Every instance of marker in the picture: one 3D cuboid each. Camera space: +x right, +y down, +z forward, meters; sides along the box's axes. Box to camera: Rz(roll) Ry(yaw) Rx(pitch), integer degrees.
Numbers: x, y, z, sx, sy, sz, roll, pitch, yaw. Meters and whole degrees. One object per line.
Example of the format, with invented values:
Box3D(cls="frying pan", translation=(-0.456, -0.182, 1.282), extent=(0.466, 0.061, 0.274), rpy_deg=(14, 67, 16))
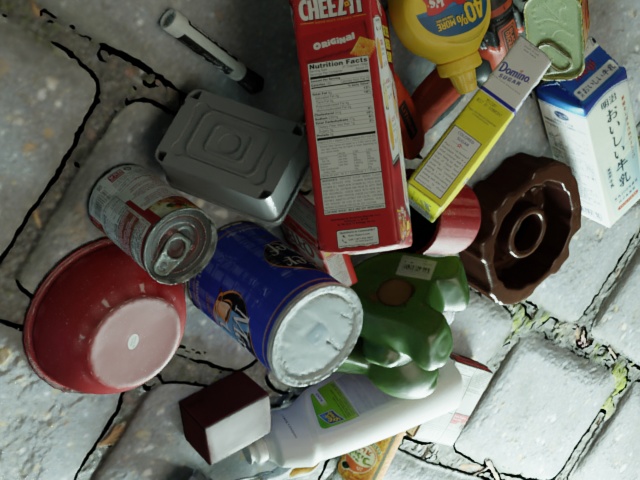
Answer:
Box3D(cls="marker", translation=(-0.088, -0.157, 0.907), extent=(0.121, 0.020, 0.020), rpy_deg=(33, 91, -47))

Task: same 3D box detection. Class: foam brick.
Box3D(cls="foam brick", translation=(-0.095, 0.178, 1.079), extent=(0.078, 0.053, 0.051), rpy_deg=(-25, 129, -27))

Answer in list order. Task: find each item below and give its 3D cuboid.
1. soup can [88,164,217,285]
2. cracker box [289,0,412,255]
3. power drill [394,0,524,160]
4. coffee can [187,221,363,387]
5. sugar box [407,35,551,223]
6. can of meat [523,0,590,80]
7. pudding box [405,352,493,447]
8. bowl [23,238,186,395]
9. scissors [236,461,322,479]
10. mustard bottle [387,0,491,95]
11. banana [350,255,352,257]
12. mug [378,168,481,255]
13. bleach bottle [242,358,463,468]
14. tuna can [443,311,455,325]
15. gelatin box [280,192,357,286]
Box3D(cls="soup can", translation=(-0.141, -0.015, 0.886), extent=(0.068, 0.102, 0.068), rpy_deg=(-21, 127, -31))
Box3D(cls="cracker box", translation=(0.028, -0.095, 0.892), extent=(0.164, 0.072, 0.214), rpy_deg=(0, 83, -81))
Box3D(cls="power drill", translation=(0.120, -0.183, 1.045), extent=(0.187, 0.057, 0.184), rpy_deg=(-40, 132, -15))
Box3D(cls="coffee can", translation=(-0.043, 0.056, 0.986), extent=(0.102, 0.140, 0.103), rpy_deg=(-21, 127, -31))
Box3D(cls="sugar box", translation=(0.147, -0.103, 1.014), extent=(0.176, 0.048, 0.093), rpy_deg=(-50, 175, -5))
Box3D(cls="can of meat", translation=(0.247, -0.231, 1.104), extent=(0.083, 0.057, 0.102), rpy_deg=(-68, 152, -43))
Box3D(cls="pudding box", translation=(0.153, 0.195, 1.315), extent=(0.089, 0.039, 0.113), rpy_deg=(23, 97, -46))
Box3D(cls="bowl", translation=(-0.176, 0.079, 0.946), extent=(0.161, 0.055, 0.162), rpy_deg=(-20, 126, -31))
Box3D(cls="scissors", translation=(-0.066, 0.274, 1.154), extent=(0.201, 0.016, 0.096), rpy_deg=(-11, 131, -53))
Box3D(cls="mustard bottle", translation=(0.103, -0.223, 0.955), extent=(0.096, 0.058, 0.191), rpy_deg=(-27, 106, -26))
Box3D(cls="banana", translation=(0.030, -0.052, 1.058), extent=(0.069, 0.037, 0.198), rpy_deg=(-21, 132, -36))
Box3D(cls="mug", translation=(0.107, -0.019, 1.119), extent=(0.081, 0.093, 0.117), rpy_deg=(1, 144, -47))
Box3D(cls="bleach bottle", translation=(0.028, 0.182, 1.169), extent=(0.250, 0.103, 0.068), rpy_deg=(-18, 130, -23))
Box3D(cls="tuna can", translation=(0.108, 0.061, 1.160), extent=(0.033, 0.086, 0.086), rpy_deg=(-23, 128, -27))
Box3D(cls="gelatin box", translation=(-0.007, 0.001, 1.022), extent=(0.030, 0.089, 0.073), rpy_deg=(-32, 132, -16))
